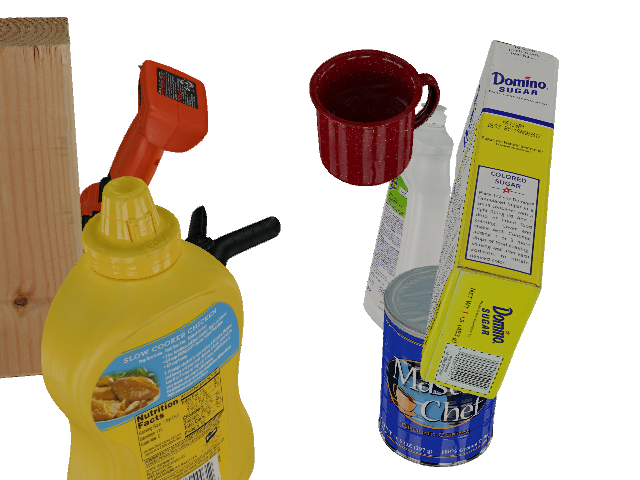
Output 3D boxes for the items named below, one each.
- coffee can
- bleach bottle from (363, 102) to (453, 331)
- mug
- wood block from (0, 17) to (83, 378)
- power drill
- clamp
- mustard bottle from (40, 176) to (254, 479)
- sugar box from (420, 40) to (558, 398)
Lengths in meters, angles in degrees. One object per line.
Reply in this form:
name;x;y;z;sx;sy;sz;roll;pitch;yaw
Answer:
coffee can;0.103;0.107;0.912;0.103;0.140;0.103;0;32;0
bleach bottle;0.106;-0.024;1.179;0.068;0.251;0.103;0;21;-23
mug;0.049;-0.105;0.907;0.117;0.093;0.081;-25;-36;-16
wood block;-0.194;-0.027;0.659;0.090;0.206;0.090;-4;22;-13
power drill;-0.155;-0.038;0.868;0.057;0.188;0.184;21;29;-24
clamp;-0.123;0.013;1.220;0.120;0.039;0.171;-2;34;25
mustard bottle;-0.078;0.056;0.487;0.096;0.192;0.058;-27;44;-32
sugar box;0.092;-0.015;0.563;0.048;0.176;0.093;15;-42;4
